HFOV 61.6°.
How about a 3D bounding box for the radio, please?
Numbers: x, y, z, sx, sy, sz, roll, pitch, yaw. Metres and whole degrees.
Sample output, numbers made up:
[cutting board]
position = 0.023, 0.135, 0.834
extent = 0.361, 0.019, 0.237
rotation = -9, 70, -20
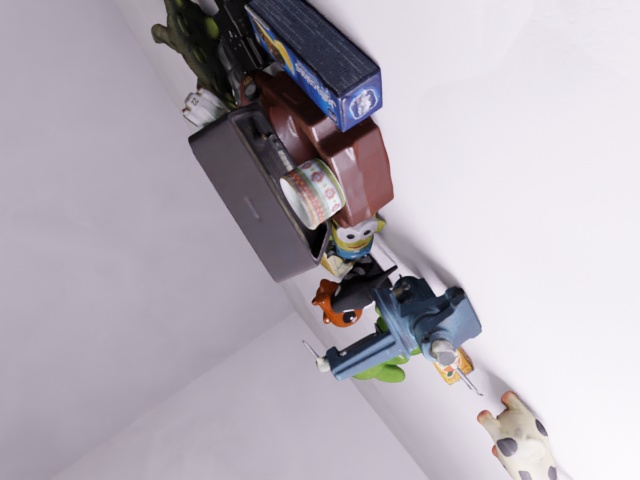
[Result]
[radio]
position = -0.073, -0.069, 0.742
extent = 0.229, 0.073, 0.131
rotation = 60, -157, -15

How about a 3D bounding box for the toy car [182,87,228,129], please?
[toy car]
position = -0.219, -0.254, 1.158
extent = 0.056, 0.073, 0.201
rotation = 34, 179, 30

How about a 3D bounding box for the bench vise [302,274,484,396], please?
[bench vise]
position = 0.105, 0.143, 0.783
extent = 0.128, 0.241, 0.224
rotation = 58, -174, -30

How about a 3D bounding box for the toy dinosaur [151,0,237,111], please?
[toy dinosaur]
position = -0.254, -0.412, 1.093
extent = 0.199, 0.105, 0.470
rotation = 32, 163, 50

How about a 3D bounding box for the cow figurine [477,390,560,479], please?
[cow figurine]
position = 0.313, 0.330, 0.789
extent = 0.194, 0.085, 0.127
rotation = 64, 174, -31

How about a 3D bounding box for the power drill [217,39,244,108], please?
[power drill]
position = -0.157, -0.239, 1.034
extent = 0.207, 0.086, 0.232
rotation = -34, 99, 39

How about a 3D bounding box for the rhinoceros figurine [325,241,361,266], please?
[rhinoceros figurine]
position = -0.002, -0.003, 1.064
extent = 0.191, 0.073, 0.112
rotation = 19, 164, 35

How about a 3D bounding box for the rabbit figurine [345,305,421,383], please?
[rabbit figurine]
position = 0.119, 0.209, 1.050
extent = 0.121, 0.170, 0.158
rotation = 49, 167, 39

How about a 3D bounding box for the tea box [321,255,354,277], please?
[tea box]
position = 0.010, 0.005, 1.218
extent = 0.098, 0.068, 0.170
rotation = 61, 168, -26

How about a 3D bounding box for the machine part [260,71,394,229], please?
[machine part]
position = 0.011, -0.132, 0.749
extent = 0.201, 0.087, 0.201
rotation = 47, 165, 41

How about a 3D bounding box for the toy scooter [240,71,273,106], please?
[toy scooter]
position = -0.076, -0.197, 0.896
extent = 0.183, 0.075, 0.135
rotation = 55, -161, -13

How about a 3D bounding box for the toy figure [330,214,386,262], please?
[toy figure]
position = 0.053, -0.020, 0.915
extent = 0.089, 0.082, 0.180
rotation = 51, 171, 17

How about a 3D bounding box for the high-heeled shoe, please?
[high-heeled shoe]
position = 0.065, 0.094, 1.021
extent = 0.086, 0.145, 0.248
rotation = 57, 168, 2

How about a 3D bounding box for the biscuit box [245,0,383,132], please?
[biscuit box]
position = -0.008, -0.218, 0.634
extent = 0.203, 0.063, 0.059
rotation = 52, 170, 27

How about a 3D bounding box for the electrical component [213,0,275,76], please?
[electrical component]
position = -0.112, -0.322, 0.815
extent = 0.134, 0.058, 0.115
rotation = 59, 168, -18

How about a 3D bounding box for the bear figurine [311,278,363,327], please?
[bear figurine]
position = 0.036, 0.142, 1.402
extent = 0.131, 0.120, 0.196
rotation = 66, 172, -27
